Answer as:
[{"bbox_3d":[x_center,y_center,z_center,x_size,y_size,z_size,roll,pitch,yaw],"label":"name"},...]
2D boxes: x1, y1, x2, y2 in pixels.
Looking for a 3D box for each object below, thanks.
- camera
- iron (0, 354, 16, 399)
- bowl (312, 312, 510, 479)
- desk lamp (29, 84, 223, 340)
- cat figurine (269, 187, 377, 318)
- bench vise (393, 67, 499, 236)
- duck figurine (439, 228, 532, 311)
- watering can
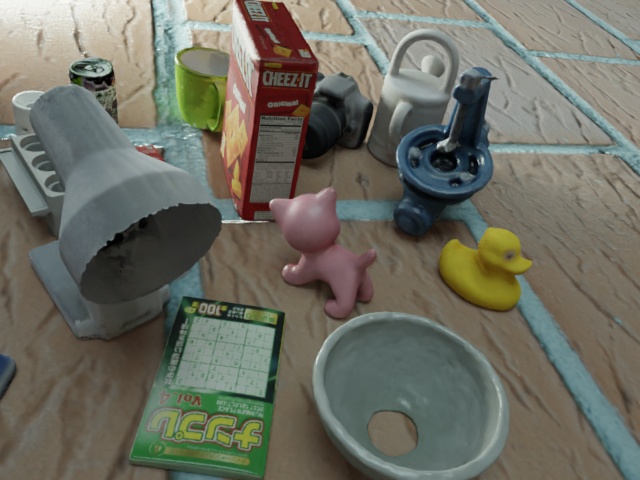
[{"bbox_3d":[-0.007,-0.187,0.836,0.143,0.101,0.137,25,41,13],"label":"camera"},{"bbox_3d":[-0.335,0.112,0.370,0.118,0.141,0.259,34,44,23],"label":"iron"},{"bbox_3d":[0.070,0.147,0.494,0.167,0.075,0.167,8,41,-7],"label":"bowl"},{"bbox_3d":[-0.185,-0.010,0.496,0.118,0.213,0.202,-25,53,-36],"label":"desk lamp"},{"bbox_3d":[0.006,0.002,0.609,0.127,0.118,0.067,33,44,22],"label":"cat figurine"},{"bbox_3d":[0.168,-0.135,0.733,0.121,0.220,0.207,17,40,5],"label":"bench vise"},{"bbox_3d":[0.194,0.022,0.663,0.104,0.086,0.078,32,44,21],"label":"duck figurine"},{"bbox_3d":[0.139,-0.215,0.836,0.101,0.194,0.173,9,40,-5],"label":"watering can"}]
